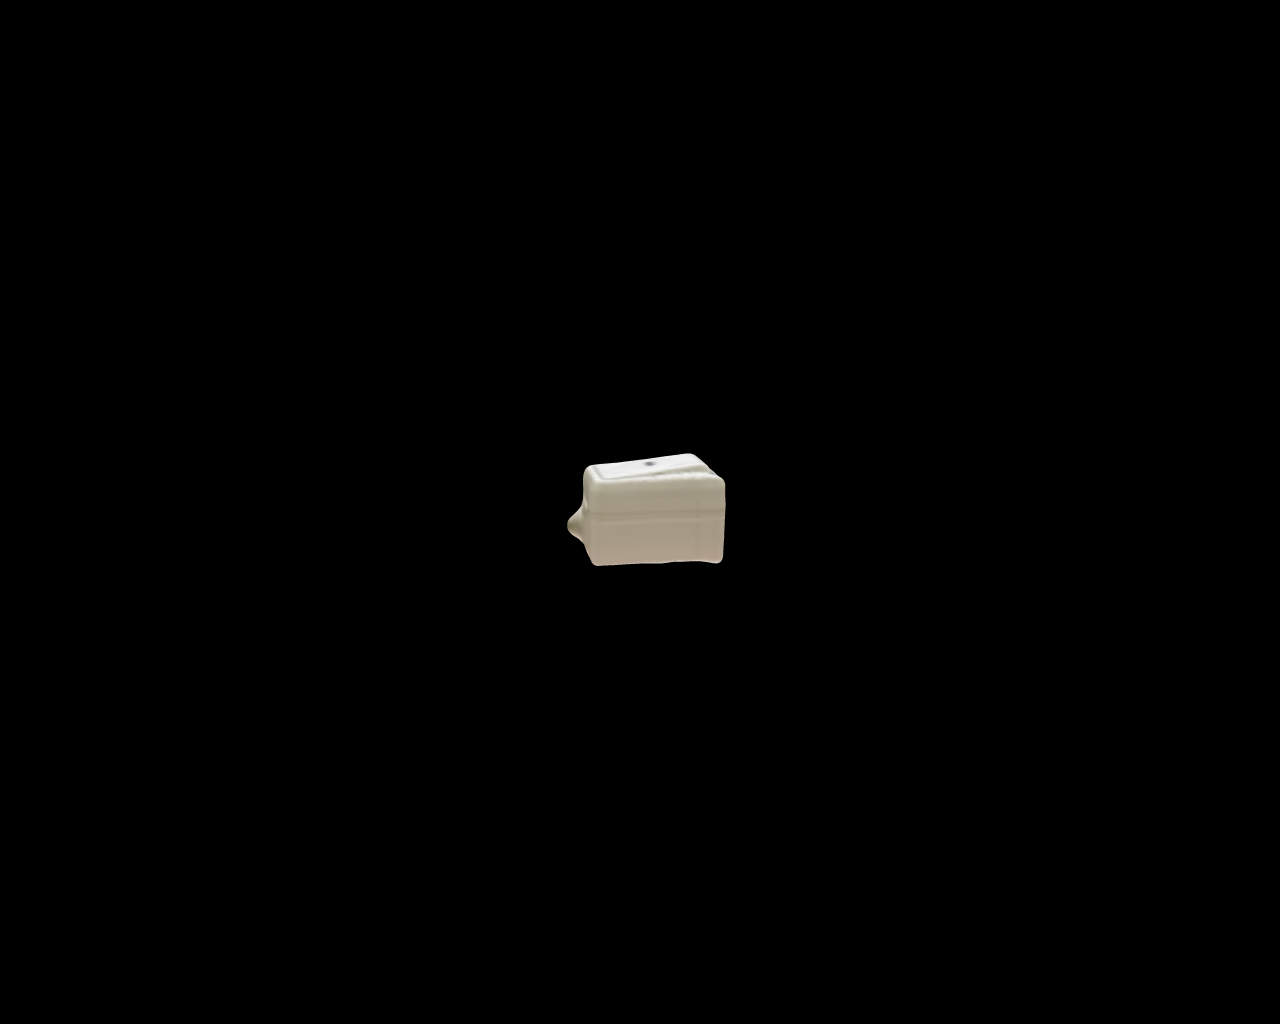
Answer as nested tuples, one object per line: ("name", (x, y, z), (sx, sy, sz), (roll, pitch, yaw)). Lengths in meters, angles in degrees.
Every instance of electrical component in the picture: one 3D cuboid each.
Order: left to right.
("electrical component", (0.001, -0.003, 0.650), (0.096, 0.061, 0.062), (-1, 12, -7))
